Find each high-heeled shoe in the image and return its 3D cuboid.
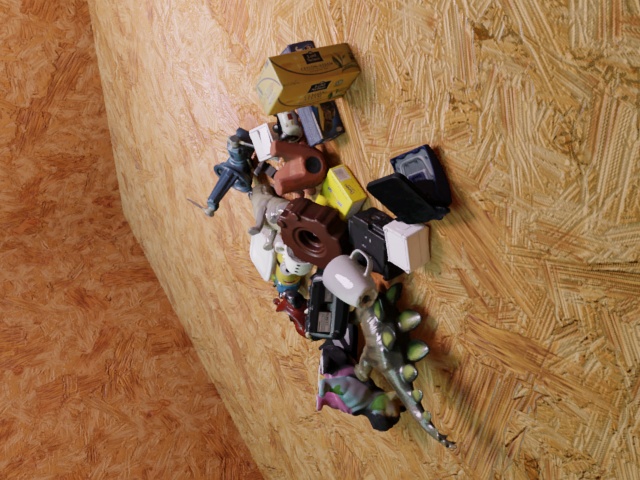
[{"bbox_3d":[0.100,0.313,1.350,0.145,0.086,0.248,-38,92,31],"label":"high-heeled shoe"}]

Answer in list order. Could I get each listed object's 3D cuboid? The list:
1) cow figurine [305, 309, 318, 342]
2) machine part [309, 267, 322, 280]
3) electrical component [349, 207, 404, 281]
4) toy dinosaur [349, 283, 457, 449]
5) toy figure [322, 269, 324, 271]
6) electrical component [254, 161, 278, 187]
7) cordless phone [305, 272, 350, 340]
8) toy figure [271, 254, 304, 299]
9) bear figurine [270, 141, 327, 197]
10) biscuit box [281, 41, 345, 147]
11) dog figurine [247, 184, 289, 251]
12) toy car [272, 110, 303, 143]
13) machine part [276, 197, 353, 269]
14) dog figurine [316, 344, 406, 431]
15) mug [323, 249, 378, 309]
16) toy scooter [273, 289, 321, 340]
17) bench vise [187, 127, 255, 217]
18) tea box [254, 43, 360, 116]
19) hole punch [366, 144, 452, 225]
[{"bbox_3d":[-0.003,0.196,1.352,0.068,0.098,0.167,39,159,20],"label":"cow figurine"},{"bbox_3d":[0.006,0.096,1.364,0.084,0.039,0.138,57,153,31],"label":"machine part"},{"bbox_3d":[0.111,0.003,1.083,0.134,0.058,0.114,33,135,48],"label":"electrical component"},{"bbox_3d":[0.139,0.215,1.095,0.198,0.105,0.472,108,144,-48],"label":"toy dinosaur"},{"bbox_3d":[-0.001,-0.005,1.284,0.064,0.058,0.154,-28,83,44],"label":"toy figure"},{"bbox_3d":[-0.118,-0.156,1.356,0.102,0.045,0.078,37,-174,-42],"label":"electrical component"},{"bbox_3d":[0.005,0.142,1.224,0.184,0.089,0.146,-168,82,-79],"label":"cordless phone"},{"bbox_3d":[-0.089,0.090,1.488,0.089,0.082,0.180,51,151,28],"label":"toy figure"},{"bbox_3d":[-0.063,-0.150,1.198,0.196,0.132,0.120,174,90,-68],"label":"bear figurine"},{"bbox_3d":[-0.019,-0.298,1.097,0.063,0.059,0.202,-14,98,64],"label":"biscuit box"},{"bbox_3d":[-0.107,-0.090,1.396,0.121,0.172,0.191,66,-165,-49],"label":"dog figurine"},{"bbox_3d":[-0.072,-0.244,1.202,0.201,0.056,0.073,128,125,-83],"label":"toy car"},{"bbox_3d":[-0.011,-0.009,1.177,0.180,0.056,0.179,24,144,18],"label":"machine part"},{"bbox_3d":[0.102,0.343,1.250,0.192,0.219,0.108,-83,3,-47],"label":"dog figurine"},{"bbox_3d":[0.073,0.080,1.066,0.109,0.080,0.107,-57,43,10],"label":"mug"},{"bbox_3d":[-0.064,0.203,1.480,0.135,0.075,0.183,-2,130,50],"label":"toy scooter"},{"bbox_3d":[-0.239,-0.171,1.435,0.129,0.240,0.223,31,162,-2],"label":"bench vise"},{"bbox_3d":[-0.024,-0.295,0.987,0.068,0.170,0.098,66,154,8],"label":"tea box"},{"bbox_3d":[0.160,-0.091,0.913,0.115,0.092,0.142,43,155,-17],"label":"hole punch"}]
